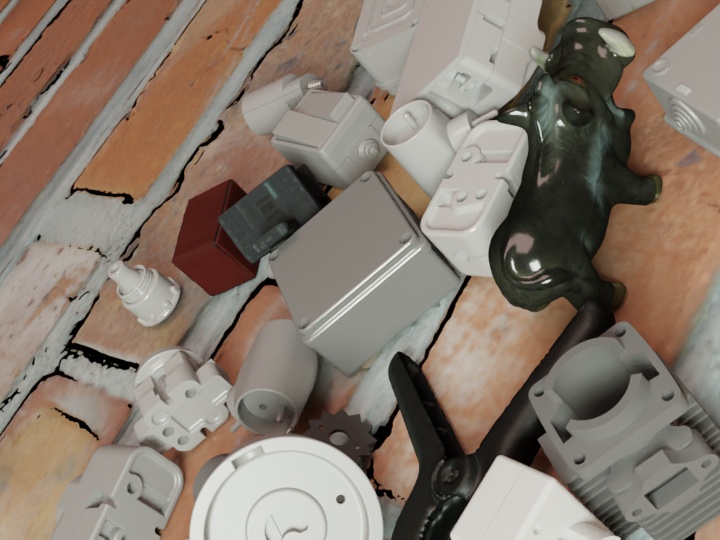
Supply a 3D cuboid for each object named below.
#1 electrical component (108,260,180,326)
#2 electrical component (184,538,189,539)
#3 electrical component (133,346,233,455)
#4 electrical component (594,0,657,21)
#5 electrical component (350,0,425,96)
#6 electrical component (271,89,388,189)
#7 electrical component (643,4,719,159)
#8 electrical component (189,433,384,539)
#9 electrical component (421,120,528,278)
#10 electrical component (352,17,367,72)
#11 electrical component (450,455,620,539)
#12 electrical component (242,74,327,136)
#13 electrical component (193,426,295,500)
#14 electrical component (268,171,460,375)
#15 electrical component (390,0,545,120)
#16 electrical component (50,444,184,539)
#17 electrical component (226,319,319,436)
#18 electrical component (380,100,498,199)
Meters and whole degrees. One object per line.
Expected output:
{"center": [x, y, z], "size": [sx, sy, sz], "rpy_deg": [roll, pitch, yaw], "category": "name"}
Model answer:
{"center": [-0.191, 0.016, 0.936], "size": [0.048, 0.062, 0.048], "rpy_deg": [-27, 40, 25], "category": "electrical component"}
{"center": [-0.094, 0.197, 0.666], "size": [0.066, 0.055, 0.048], "rpy_deg": [-44, 35, 2], "category": "electrical component"}
{"center": [-0.137, 0.094, 0.810], "size": [0.078, 0.058, 0.057], "rpy_deg": [-40, 37, 2], "category": "electrical component"}
{"center": [0.191, -0.233, 0.796], "size": [0.061, 0.062, 0.096], "rpy_deg": [-20, 43, 31], "category": "electrical component"}
{"center": [0.046, -0.214, 0.926], "size": [0.078, 0.057, 0.113], "rpy_deg": [-16, 45, 35], "category": "electrical component"}
{"center": [-0.020, -0.109, 0.887], "size": [0.096, 0.061, 0.061], "rpy_deg": [20, 70, 52], "category": "electrical component"}
{"center": [0.233, -0.118, 0.651], "size": [0.100, 0.048, 0.099], "rpy_deg": [-42, 35, 5], "category": "electrical component"}
{"center": [-0.044, 0.146, 0.625], "size": [0.108, 0.108, 0.060], "rpy_deg": [-50, 5, -5], "category": "electrical component"}
{"center": [0.091, -0.045, 0.713], "size": [0.054, 0.059, 0.095], "rpy_deg": [6, 60, 48], "category": "electrical component"}
{"center": [0.010, -0.205, 0.975], "size": [0.035, 0.035, 0.061], "rpy_deg": [-19, 46, 32], "category": "electrical component"}
{"center": [0.100, 0.136, 0.506], "size": [0.076, 0.083, 0.047], "rpy_deg": [16, 68, 51], "category": "electrical component"}
{"center": [-0.065, -0.157, 0.996], "size": [0.081, 0.043, 0.043], "rpy_deg": [-18, 44, 34], "category": "electrical component"}
{"center": [-0.061, 0.138, 0.701], "size": [0.077, 0.044, 0.079], "rpy_deg": [20, 70, 52], "category": "electrical component"}
{"center": [0.000, 0.000, 0.764], "size": [0.109, 0.056, 0.108], "rpy_deg": [-40, 36, 8], "category": "electrical component"}
{"center": [0.093, -0.193, 0.816], "size": [0.105, 0.060, 0.186], "rpy_deg": [-36, 32, 58], "category": "electrical component"}
{"center": [-0.178, 0.175, 0.774], "size": [0.059, 0.054, 0.095], "rpy_deg": [-6, 51, 42], "category": "electrical component"}
{"center": [-0.068, 0.085, 0.757], "size": [0.079, 0.043, 0.077], "rpy_deg": [-47, 17, 31], "category": "electrical component"}
{"center": [0.068, -0.088, 0.763], "size": [0.079, 0.077, 0.043], "rpy_deg": [-27, 39, 24], "category": "electrical component"}
